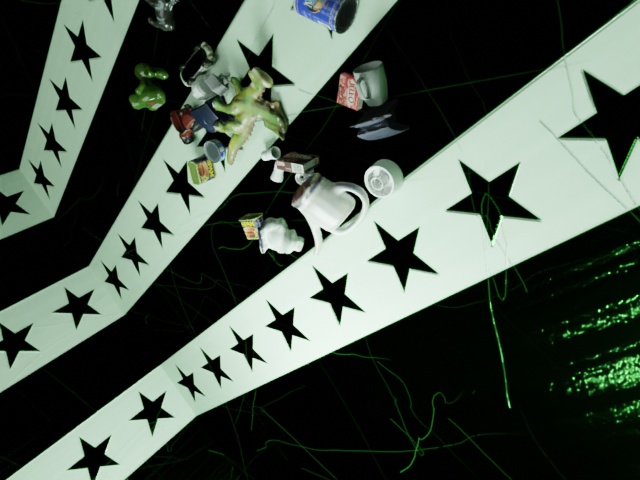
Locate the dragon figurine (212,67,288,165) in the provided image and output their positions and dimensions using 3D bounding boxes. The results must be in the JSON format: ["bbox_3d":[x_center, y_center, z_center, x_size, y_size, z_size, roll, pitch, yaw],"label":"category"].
[{"bbox_3d":[-0.219,-0.389,1.697,0.244,0.125,0.400,22,136,20],"label":"dragon figurine"}]

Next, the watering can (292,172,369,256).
[{"bbox_3d":[0.005,-0.083,1.646,0.223,0.106,0.341,37,132,-10],"label":"watering can"}]

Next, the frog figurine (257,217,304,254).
[{"bbox_3d":[-0.137,-0.016,1.852,0.159,0.124,0.135,-1,109,1],"label":"frog figurine"}]
